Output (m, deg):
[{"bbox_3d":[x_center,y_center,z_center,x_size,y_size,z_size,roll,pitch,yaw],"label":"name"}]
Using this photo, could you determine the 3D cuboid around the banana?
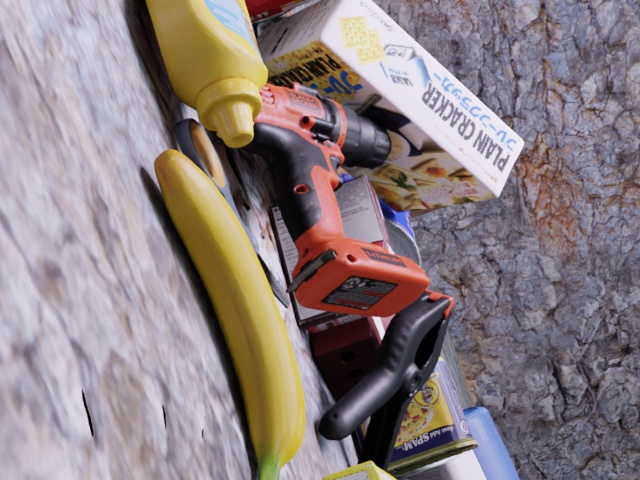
[{"bbox_3d":[-0.044,0.042,0.601,0.069,0.037,0.198,-25,96,-83],"label":"banana"}]

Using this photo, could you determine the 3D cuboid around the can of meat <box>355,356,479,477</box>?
[{"bbox_3d":[0.079,0.160,0.951,0.057,0.102,0.084,51,19,-71],"label":"can of meat"}]

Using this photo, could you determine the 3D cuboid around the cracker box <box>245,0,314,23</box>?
[{"bbox_3d":[-0.053,-0.299,0.883,0.072,0.164,0.214,-33,105,-84],"label":"cracker box"}]

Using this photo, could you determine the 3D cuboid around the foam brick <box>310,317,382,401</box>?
[{"bbox_3d":[0.028,0.098,0.915,0.051,0.053,0.078,-100,167,-50],"label":"foam brick"}]

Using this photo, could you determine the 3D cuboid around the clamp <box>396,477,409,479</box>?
[{"bbox_3d":[0.098,0.316,0.945,0.164,0.036,0.210,59,17,-75],"label":"clamp"}]

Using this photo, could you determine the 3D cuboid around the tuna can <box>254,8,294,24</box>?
[{"bbox_3d":[-0.058,-0.227,0.969,0.086,0.086,0.034,26,48,-79],"label":"tuna can"}]

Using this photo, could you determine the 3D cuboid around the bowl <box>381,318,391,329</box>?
[{"bbox_3d":[0.062,0.090,1.169,0.162,0.055,0.162,-19,90,-83],"label":"bowl"}]

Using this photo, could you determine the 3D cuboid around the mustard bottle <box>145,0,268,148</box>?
[{"bbox_3d":[-0.076,-0.143,0.692,0.096,0.058,0.192,39,29,-61],"label":"mustard bottle"}]

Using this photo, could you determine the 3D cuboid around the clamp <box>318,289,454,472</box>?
[{"bbox_3d":[0.061,0.121,0.866,0.171,0.039,0.120,-50,150,-27],"label":"clamp"}]

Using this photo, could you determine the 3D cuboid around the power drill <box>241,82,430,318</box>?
[{"bbox_3d":[0.012,-0.033,0.802,0.184,0.057,0.188,9,47,-44],"label":"power drill"}]

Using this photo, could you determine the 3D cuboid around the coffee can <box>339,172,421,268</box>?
[{"bbox_3d":[0.045,-0.001,1.090,0.140,0.103,0.103,-91,160,-66],"label":"coffee can"}]

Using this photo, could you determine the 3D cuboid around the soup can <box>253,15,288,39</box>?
[{"bbox_3d":[-0.038,-0.178,1.058,0.102,0.068,0.068,23,49,-80],"label":"soup can"}]

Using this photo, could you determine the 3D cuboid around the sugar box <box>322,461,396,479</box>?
[{"bbox_3d":[0.048,0.224,0.792,0.176,0.048,0.093,62,12,-67],"label":"sugar box"}]

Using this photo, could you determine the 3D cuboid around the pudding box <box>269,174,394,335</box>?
[{"bbox_3d":[0.014,0.012,0.891,0.039,0.090,0.113,52,21,-64],"label":"pudding box"}]

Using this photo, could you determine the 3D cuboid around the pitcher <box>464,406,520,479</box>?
[{"bbox_3d":[0.196,0.328,1.283,0.243,0.144,0.149,69,-21,7],"label":"pitcher"}]

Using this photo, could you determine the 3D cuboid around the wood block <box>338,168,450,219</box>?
[{"bbox_3d":[0.092,-0.074,1.208,0.090,0.206,0.091,34,39,-76],"label":"wood block"}]

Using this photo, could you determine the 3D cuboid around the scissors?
[{"bbox_3d":[-0.058,-0.017,0.724,0.201,0.016,0.096,49,23,-71],"label":"scissors"}]

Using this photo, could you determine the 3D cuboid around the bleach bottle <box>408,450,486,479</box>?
[{"bbox_3d":[0.122,0.234,1.080,0.067,0.103,0.251,-8,77,-49],"label":"bleach bottle"}]
